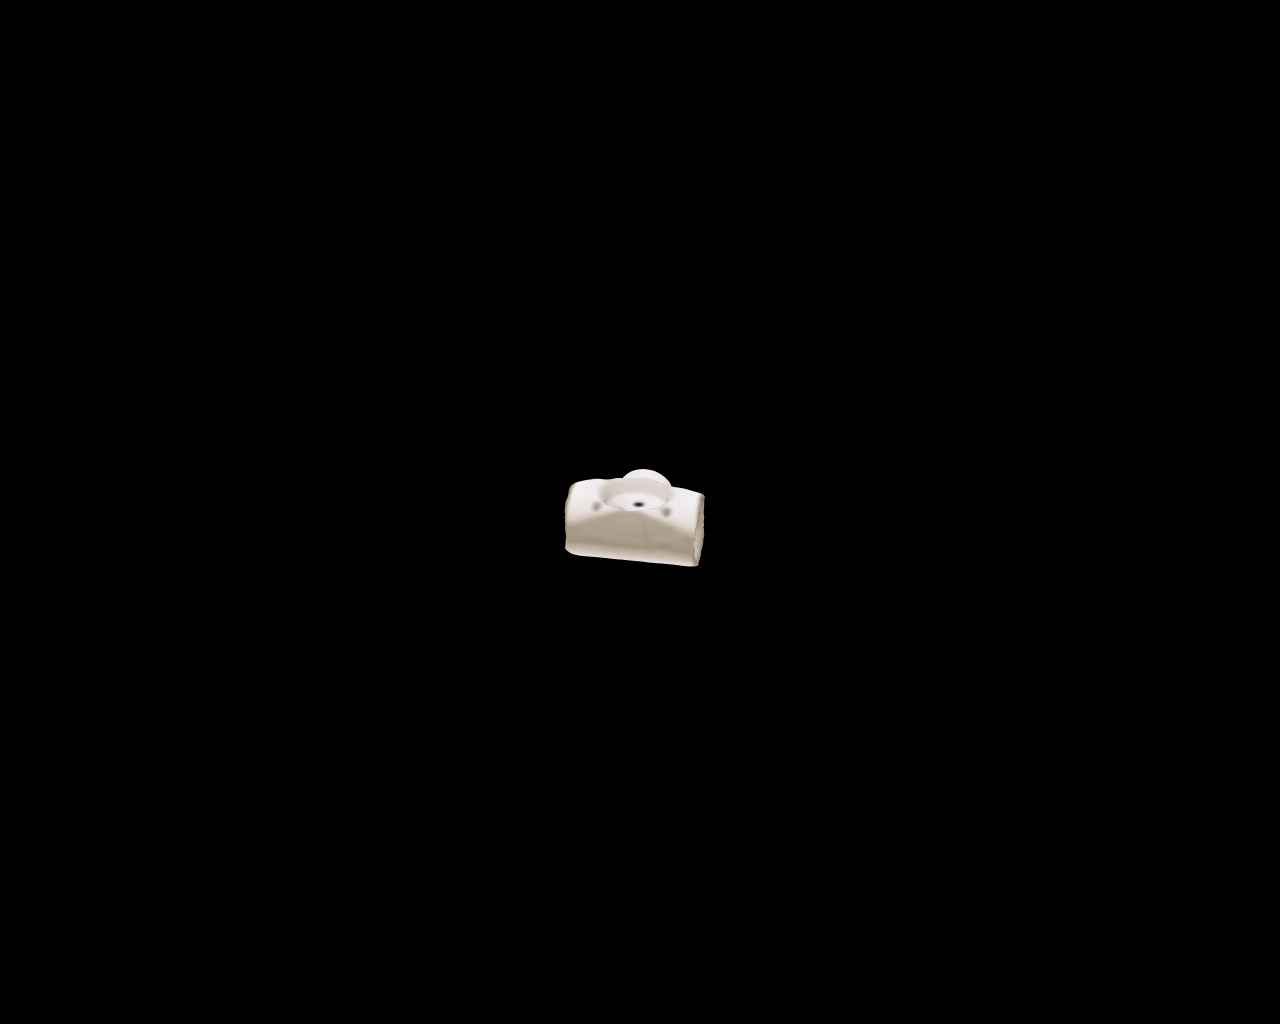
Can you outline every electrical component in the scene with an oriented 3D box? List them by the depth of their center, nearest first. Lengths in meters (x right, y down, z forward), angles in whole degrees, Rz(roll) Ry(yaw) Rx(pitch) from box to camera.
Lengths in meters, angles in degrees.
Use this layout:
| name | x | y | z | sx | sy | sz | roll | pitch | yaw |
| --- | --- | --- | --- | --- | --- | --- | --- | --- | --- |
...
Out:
| name | x | y | z | sx | sy | sz | roll | pitch | yaw |
| --- | --- | --- | --- | --- | --- | --- | --- | --- | --- |
| electrical component | 0.001 | -0.003 | 0.650 | 0.077 | 0.044 | 0.079 | 6 | 32 | 9 |
